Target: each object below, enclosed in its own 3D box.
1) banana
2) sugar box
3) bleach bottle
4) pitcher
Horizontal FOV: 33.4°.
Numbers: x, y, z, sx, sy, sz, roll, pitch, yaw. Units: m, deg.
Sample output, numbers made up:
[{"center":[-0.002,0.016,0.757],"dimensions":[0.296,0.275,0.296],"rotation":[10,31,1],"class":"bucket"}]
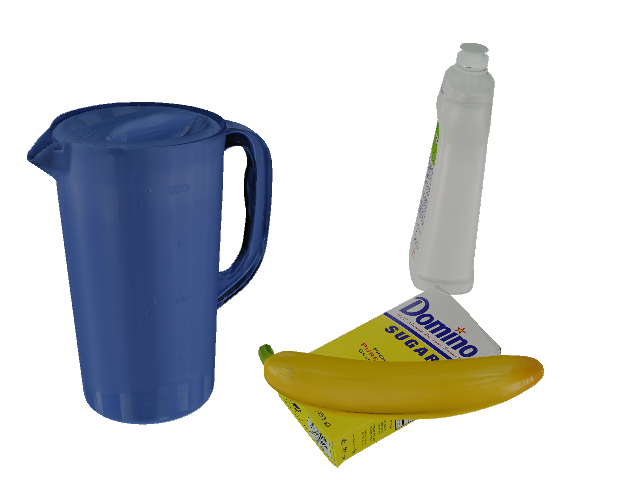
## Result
[{"center":[0.044,0.089,0.699],"dimensions":[0.198,0.037,0.069],"rotation":[3,32,14],"class":"banana"},{"center":[0.059,0.114,0.928],"dimensions":[0.176,0.048,0.093],"rotation":[-28,52,-18],"class":"sugar box"},{"center":[0.139,-0.075,1.093],"dimensions":[0.068,0.251,0.102],"rotation":[4,30,-2],"class":"bleach bottle"},{"center":[-0.130,0.016,0.850],"dimensions":[0.149,0.243,0.144],"rotation":[9,23,19],"class":"pitcher"}]
